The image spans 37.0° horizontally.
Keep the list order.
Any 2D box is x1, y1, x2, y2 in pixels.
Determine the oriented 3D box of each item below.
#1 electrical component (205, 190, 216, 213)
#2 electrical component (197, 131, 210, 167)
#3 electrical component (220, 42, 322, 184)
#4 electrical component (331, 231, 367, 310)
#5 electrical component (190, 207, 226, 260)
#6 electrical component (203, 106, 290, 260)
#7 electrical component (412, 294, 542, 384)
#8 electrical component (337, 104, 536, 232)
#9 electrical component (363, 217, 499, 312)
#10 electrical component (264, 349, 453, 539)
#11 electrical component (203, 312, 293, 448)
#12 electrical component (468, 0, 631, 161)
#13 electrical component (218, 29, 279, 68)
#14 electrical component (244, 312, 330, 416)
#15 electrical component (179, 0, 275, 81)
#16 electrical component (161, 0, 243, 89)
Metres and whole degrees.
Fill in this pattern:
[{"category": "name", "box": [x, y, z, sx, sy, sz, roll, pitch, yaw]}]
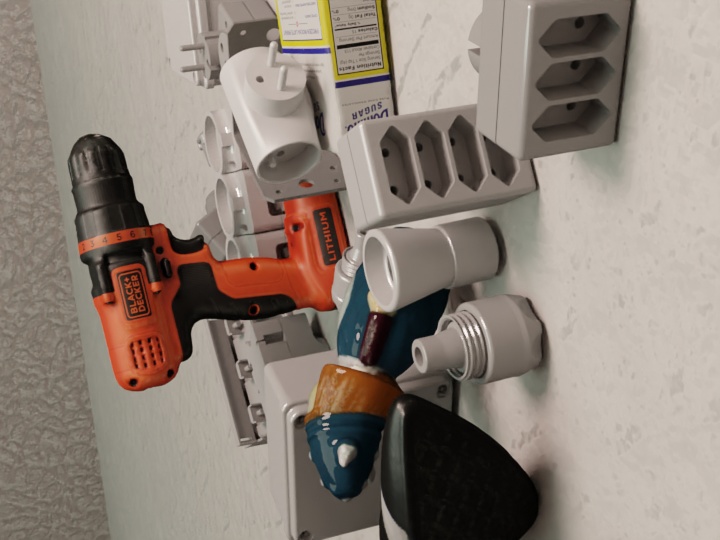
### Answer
[{"category": "electrical component", "box": [-0.117, -0.046, 1.000, 0.045, 0.045, 0.055, 109, 144, -55]}, {"category": "electrical component", "box": [-0.117, -0.102, 0.973, 0.062, 0.048, 0.048, 69, 159, 5]}, {"category": "electrical component", "box": [-0.054, -0.107, 0.666, 0.079, 0.044, 0.077, 109, 143, -58]}, {"category": "electrical component", "box": [0.000, 0.000, 0.723, 0.035, 0.035, 0.061, -124, 32, -46]}, {"category": "electrical component", "box": [-0.097, -0.026, 0.941, 0.076, 0.066, 0.047, 47, 157, 1]}, {"category": "electrical component", "box": [-0.080, -0.057, 0.869, 0.089, 0.062, 0.150, -178, 77, -70]}, {"category": "electrical component", "box": [0.058, 0.037, 0.545, 0.043, 0.062, 0.043, 168, 90, -70]}, {"category": "electrical component", "box": [0.031, -0.049, 0.540, 0.076, 0.083, 0.047, 158, 100, -70]}, {"category": "electrical component", "box": [0.039, -0.006, 0.566, 0.044, 0.065, 0.044, 168, 90, -70]}, {"category": "electrical component", "box": [-0.001, 0.106, 0.678, 0.056, 0.109, 0.108, -126, 31, -55]}, {"category": "electrical component", "box": [-0.084, 0.088, 0.956, 0.063, 0.079, 0.121, -34, 68, 45]}, {"category": "electrical component", "box": [0.071, -0.093, 0.459, 0.076, 0.047, 0.065, -131, 35, -54]}, {"category": "electrical component", "box": [-0.073, -0.161, 0.802, 0.045, 0.055, 0.045, 167, 90, -70]}, {"category": "electrical component", "box": [-0.054, 0.086, 0.886, 0.050, 0.056, 0.089, 114, 140, -58]}, {"category": "electrical component", "box": [-0.105, -0.171, 0.852, 0.047, 0.077, 0.065, -121, 27, -43]}, {"category": "electrical component", "box": [-0.131, -0.219, 0.926, 0.109, 0.056, 0.108, -142, 44, -61]}]
